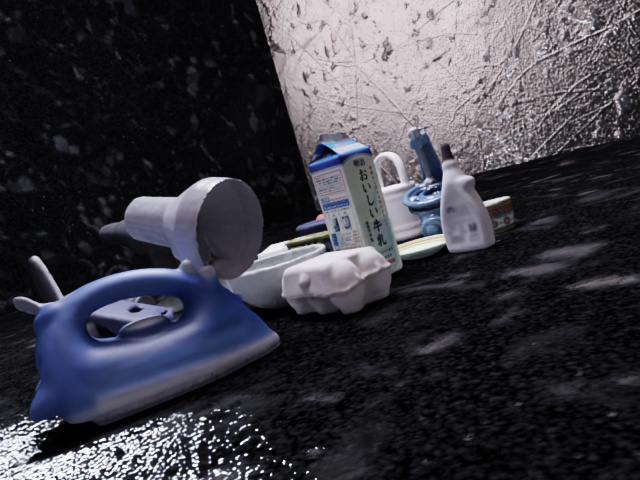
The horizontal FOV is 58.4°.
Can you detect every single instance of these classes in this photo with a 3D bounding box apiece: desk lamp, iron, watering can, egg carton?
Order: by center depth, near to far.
[{"bbox_3d":[-0.178,0.091,0.605,0.259,0.141,0.118,-18,6,-24],"label":"iron"},{"bbox_3d":[-0.159,0.037,0.721,0.202,0.213,0.118,-12,7,35],"label":"desk lamp"},{"bbox_3d":[0.019,0.056,0.766,0.107,0.069,0.150,-21,7,-39],"label":"egg carton"},{"bbox_3d":[0.162,-0.098,1.264,0.100,0.194,0.173,-12,7,34],"label":"watering can"}]

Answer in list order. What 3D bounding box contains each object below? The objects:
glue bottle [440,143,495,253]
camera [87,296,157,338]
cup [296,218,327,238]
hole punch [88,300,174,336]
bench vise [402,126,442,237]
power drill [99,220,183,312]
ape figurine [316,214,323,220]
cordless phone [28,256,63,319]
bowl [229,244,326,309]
[{"bbox_3d":[0.218,-0.068,0.898,0.078,0.173,0.037,-11,8,45],"label":"glue bottle"},{"bbox_3d":[-0.363,0.130,0.984,0.136,0.101,0.143,-14,6,21],"label":"camera"},{"bbox_3d":[0.011,0.004,1.197,0.092,0.095,0.117,-19,6,-28],"label":"cup"},{"bbox_3d":[-0.269,0.122,0.835,0.101,0.091,0.108,-16,5,1],"label":"hole punch"},{"bbox_3d":[0.217,-0.115,1.139,0.121,0.220,0.207,-15,5,9],"label":"bench vise"},{"bbox_3d":[-0.339,0.048,1.182,0.229,0.208,0.076,-14,6,20],"label":"power drill"},{"bbox_3d":[0.012,-0.020,1.465,0.077,0.092,0.076,-15,5,9],"label":"ape figurine"},{"bbox_3d":[-0.507,0.116,1.100,0.094,0.185,0.147,-19,6,-26],"label":"cordless phone"},{"bbox_3d":[-0.062,0.064,0.899,0.167,0.075,0.167,-16,5,2],"label":"bowl"}]
